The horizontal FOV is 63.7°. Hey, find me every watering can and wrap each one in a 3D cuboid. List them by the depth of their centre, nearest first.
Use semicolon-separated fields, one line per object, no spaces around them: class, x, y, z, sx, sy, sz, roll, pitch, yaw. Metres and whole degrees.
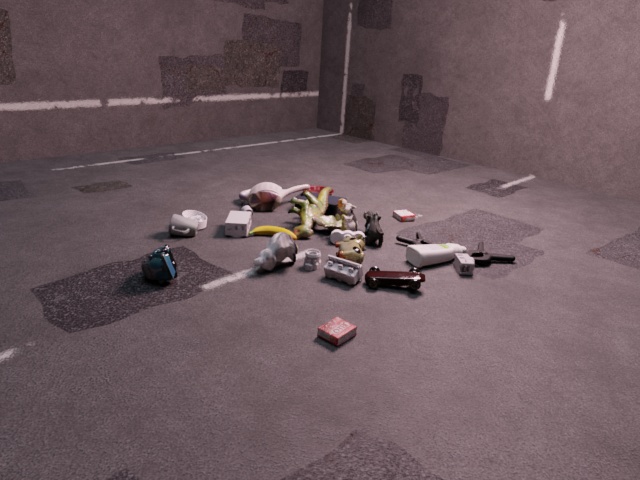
watering can;-0.217;-0.220;2.458;0.348;0.102;0.228;-6;22;-2

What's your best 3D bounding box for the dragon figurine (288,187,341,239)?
dragon figurine;0.007;-0.112;2.228;0.245;0.119;0.416;39;43;19

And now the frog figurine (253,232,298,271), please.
frog figurine;-0.166;0.043;1.813;0.160;0.123;0.136;-14;-7;-20
